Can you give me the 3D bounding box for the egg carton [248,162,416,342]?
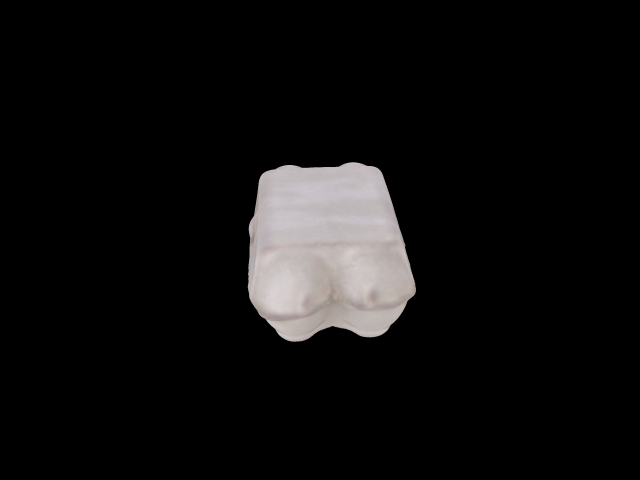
[{"bbox_3d":[0.004,0.001,0.400,0.107,0.069,0.150,-3,37,-4],"label":"egg carton"}]
